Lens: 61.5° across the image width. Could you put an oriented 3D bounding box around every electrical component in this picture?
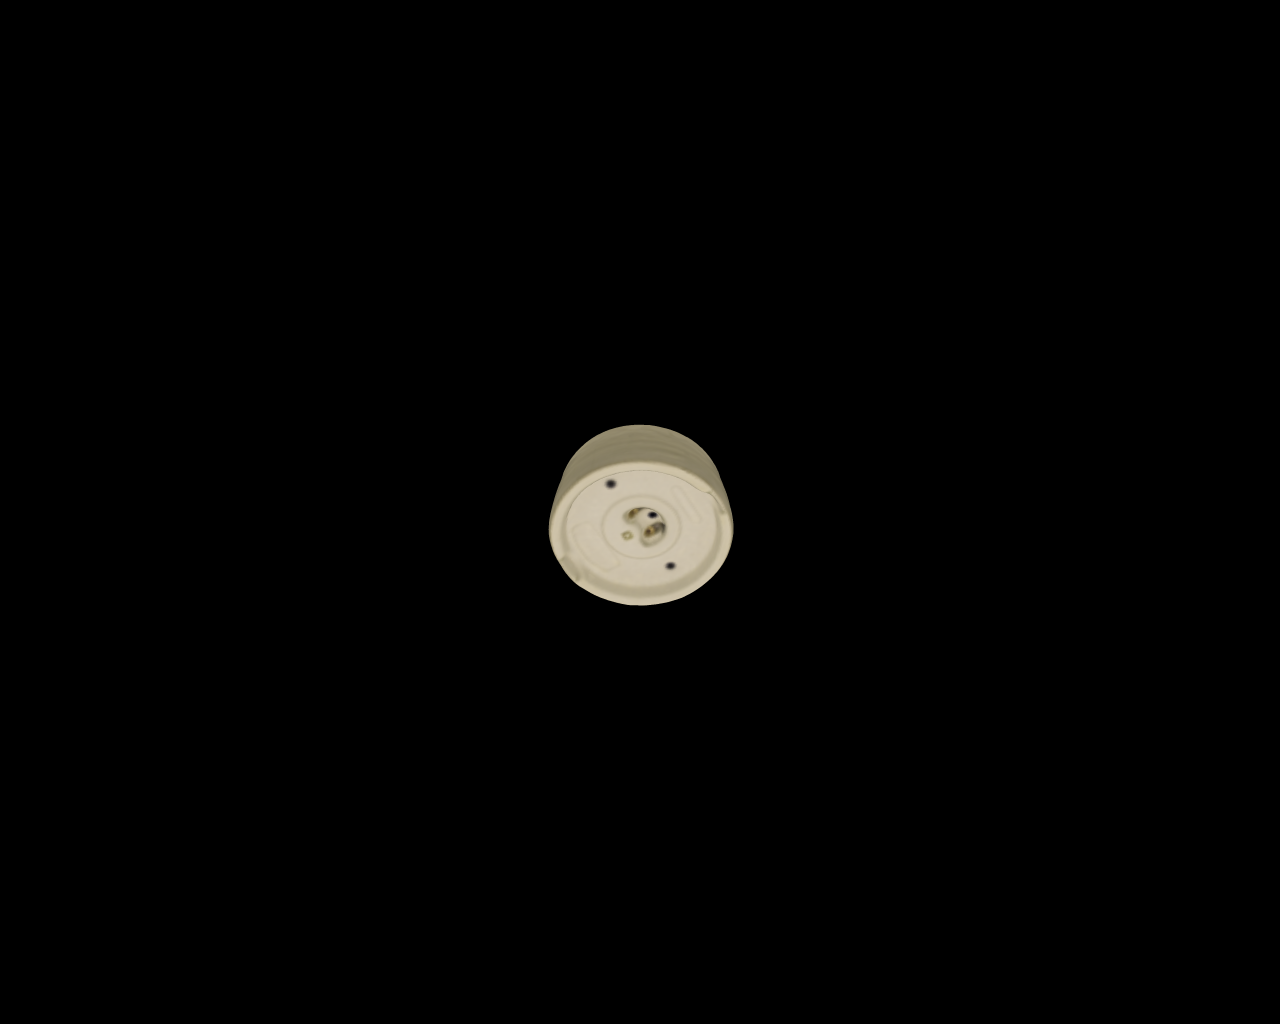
[{"bbox_3d":[0.001,-0.003,0.650,0.108,0.108,0.060,0,36,0],"label":"electrical component"}]
